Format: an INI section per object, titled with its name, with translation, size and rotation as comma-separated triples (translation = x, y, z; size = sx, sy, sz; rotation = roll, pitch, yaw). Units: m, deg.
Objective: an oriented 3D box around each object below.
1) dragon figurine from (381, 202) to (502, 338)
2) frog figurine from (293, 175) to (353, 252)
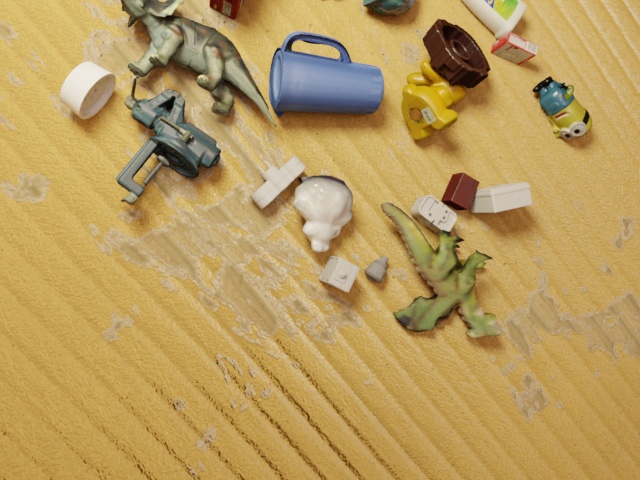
[dragon figurine]
translation = 0.262, 0.104, 1.195
size = 0.409, 0.122, 0.243
rotation = 28, 90, -11
[frog figurine]
translation = 0.003, -0.056, 1.122
size = 0.136, 0.122, 0.161
rotation = 19, 71, -33
